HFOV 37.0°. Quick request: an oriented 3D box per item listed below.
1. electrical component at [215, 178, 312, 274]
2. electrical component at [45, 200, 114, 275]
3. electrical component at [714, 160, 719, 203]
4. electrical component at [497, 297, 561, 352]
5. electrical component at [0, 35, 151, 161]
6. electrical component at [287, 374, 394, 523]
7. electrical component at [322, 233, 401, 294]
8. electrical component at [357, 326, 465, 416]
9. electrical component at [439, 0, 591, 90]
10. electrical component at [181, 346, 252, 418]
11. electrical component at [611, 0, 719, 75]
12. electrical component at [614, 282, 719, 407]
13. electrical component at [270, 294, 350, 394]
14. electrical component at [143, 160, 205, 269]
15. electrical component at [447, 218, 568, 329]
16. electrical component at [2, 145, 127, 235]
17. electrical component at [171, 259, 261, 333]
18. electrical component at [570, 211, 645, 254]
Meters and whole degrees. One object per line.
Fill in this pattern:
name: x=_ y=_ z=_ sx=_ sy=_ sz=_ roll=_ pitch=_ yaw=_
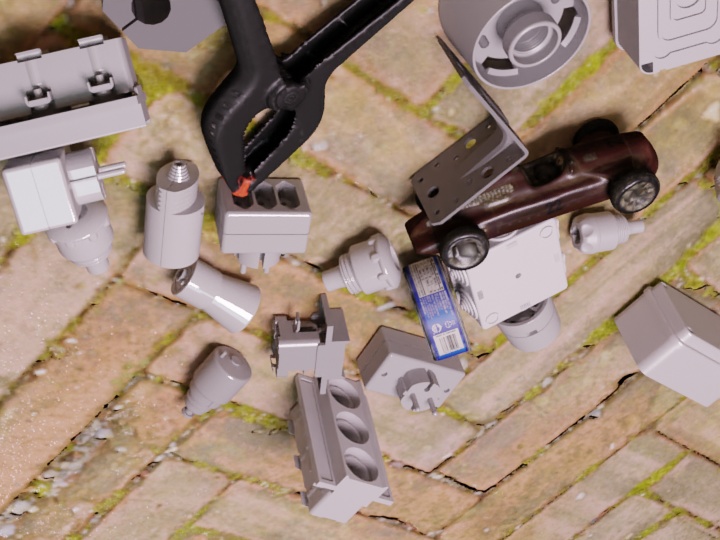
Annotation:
electrical component: x=-0.078 y=-0.027 z=0.833 sx=0.066 sy=0.047 sz=0.076 roll=-1 pitch=130 yaw=-16
electrical component: x=-0.205 y=-0.022 z=0.804 sx=0.048 sy=0.048 sz=0.062 roll=-15 pitch=139 yaw=-3
electrical component: x=0.335 y=-0.079 z=0.887 sx=0.080 sy=0.080 sz=0.051 roll=-2 pitch=135 yaw=-14
electrical component: x=0.147 y=0.040 z=0.952 sx=0.055 sy=0.055 sz=0.047 roll=-28 pitch=135 yaw=8
electrical component: x=-0.207 y=-0.113 z=0.707 sx=0.121 sy=0.078 sz=0.063 roll=-14 pitch=103 yaw=-4
electrical component: x=-0.023 y=0.157 z=0.958 sx=0.079 sy=0.121 sz=0.063 roll=22 pitch=123 yaw=-31
electrical component: x=0.000 y=0.000 z=0.883 sx=0.062 sy=0.048 sz=0.048 roll=-19 pitch=133 yaw=12
electrical component: x=0.050 y=0.100 z=0.961 sx=0.083 sy=0.075 sz=0.047 roll=17 pitch=123 yaw=-28
electrical component: x=0.111 y=-0.180 z=0.762 sx=0.099 sy=0.064 sz=0.099 roll=-15 pitch=145 yaw=-11
electrical component: x=-0.128 y=0.100 z=0.933 sx=0.040 sy=0.040 sz=0.078 roll=27 pitch=119 yaw=-33
electrical component: x=0.221 y=-0.206 z=0.759 sx=0.078 sy=0.057 sz=0.113 roll=-16 pitch=132 yaw=-2
electrical component: x=0.303 y=0.069 z=1.006 sx=0.113 sy=0.078 sz=0.057 roll=26 pitch=121 yaw=-32
electrical component: x=-0.045 y=0.065 z=0.926 sx=0.064 sy=0.042 sz=0.081 roll=-1 pitch=129 yaw=-10
electrical component: x=-0.138 y=-0.046 z=0.803 sx=0.043 sy=0.043 sz=0.081 roll=0 pitch=129 yaw=-16
electrical component: x=0.121 y=-0.008 z=0.897 sx=0.100 sy=0.048 sz=0.099 roll=-26 pitch=132 yaw=-6
electrical component: x=-0.200 y=-0.063 z=0.747 sx=0.077 sy=0.065 sz=0.047 roll=-14 pitch=110 yaw=-5
electrical component: x=-0.118 y=0.018 z=0.866 sx=0.065 sy=0.044 sz=0.044 roll=32 pitch=115 yaw=-30
electrical component: x=0.214 y=-0.034 z=0.921 sx=0.061 sy=0.035 sz=0.035 roll=-8 pitch=131 yaw=-13
